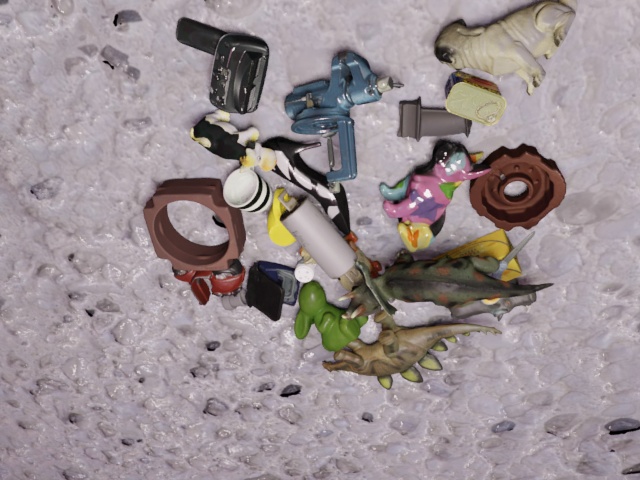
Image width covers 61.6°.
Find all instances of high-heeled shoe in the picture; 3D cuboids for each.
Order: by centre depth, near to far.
[{"bbox_3d":[-0.032,-0.102,1.122,0.145,0.086,0.248,-12,116,20],"label":"high-heeled shoe"}]

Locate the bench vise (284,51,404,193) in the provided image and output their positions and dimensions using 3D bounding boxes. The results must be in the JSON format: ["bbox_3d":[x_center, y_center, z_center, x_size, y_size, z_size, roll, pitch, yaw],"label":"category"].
[{"bbox_3d":[0.039,-0.209,0.987,0.224,0.129,0.240,-5,89,21],"label":"bench vise"}]

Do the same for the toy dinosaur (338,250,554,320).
[{"bbox_3d":[0.220,0.085,1.041,0.405,0.192,0.131,-7,95,33],"label":"toy dinosaur"}]

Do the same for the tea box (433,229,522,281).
[{"bbox_3d":[0.335,0.056,1.157,0.170,0.098,0.068,-26,117,22],"label":"tea box"}]

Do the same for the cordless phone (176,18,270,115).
[{"bbox_3d":[-0.196,-0.326,1.010,0.184,0.089,0.146,24,125,7],"label":"cordless phone"}]

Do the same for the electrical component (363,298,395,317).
[{"bbox_3d":[0.120,0.141,1.224,0.102,0.045,0.078,-8,124,-32],"label":"electrical component"}]

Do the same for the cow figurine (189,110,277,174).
[{"bbox_3d":[-0.168,-0.184,1.049,0.167,0.098,0.068,34,127,14],"label":"cow figurine"}]

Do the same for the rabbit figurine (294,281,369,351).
[{"bbox_3d":[0.010,0.176,1.299,0.170,0.121,0.159,49,126,-2],"label":"rabbit figurine"}]

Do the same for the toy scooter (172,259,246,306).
[{"bbox_3d":[-0.260,0.104,1.297,0.184,0.075,0.135,0,123,13],"label":"toy scooter"}]

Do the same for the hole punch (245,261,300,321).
[{"bbox_3d":[-0.111,0.113,1.283,0.116,0.092,0.142,31,131,24],"label":"hole punch"}]

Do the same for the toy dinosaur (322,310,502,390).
[{"bbox_3d":[0.197,0.265,1.319,0.471,0.105,0.198,-26,124,34],"label":"toy dinosaur"}]

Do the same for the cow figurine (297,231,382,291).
[{"bbox_3d":[0.036,0.042,1.206,0.127,0.085,0.194,-35,113,21],"label":"cow figurine"}]

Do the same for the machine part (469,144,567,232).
[{"bbox_3d":[0.388,-0.103,1.067,0.179,0.056,0.179,5,124,7],"label":"machine part"}]

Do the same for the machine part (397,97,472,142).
[{"bbox_3d":[0.217,-0.226,1.018,0.139,0.039,0.084,7,113,12],"label":"machine part"}]

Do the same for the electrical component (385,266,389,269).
[{"bbox_3d":[0.147,0.103,1.262,0.063,0.021,0.093,-2,124,11],"label":"electrical component"}]

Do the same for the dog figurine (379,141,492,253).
[{"bbox_3d":[0.239,-0.091,1.070,0.219,0.108,0.191,-26,115,20],"label":"dog figurine"}]

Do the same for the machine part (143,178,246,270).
[{"bbox_3d":[-0.275,-0.034,1.200,0.202,0.087,0.200,-2,123,8],"label":"machine part"}]

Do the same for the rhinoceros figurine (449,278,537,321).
[{"bbox_3d":[0.378,0.128,1.190,0.190,0.112,0.073,-15,118,27],"label":"rhinoceros figurine"}]

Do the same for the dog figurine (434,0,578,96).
[{"bbox_3d":[0.306,-0.350,0.900,0.191,0.121,0.172,29,91,10],"label":"dog figurine"}]

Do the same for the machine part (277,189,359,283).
[{"bbox_3d":[-0.002,-0.003,1.101,0.079,0.079,0.243,-33,108,26],"label":"machine part"}]
